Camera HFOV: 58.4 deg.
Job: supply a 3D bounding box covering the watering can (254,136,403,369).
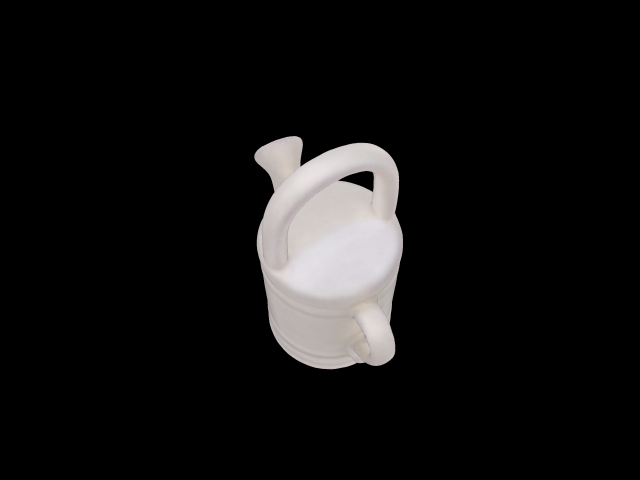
[{"bbox_3d":[0.002,0.002,0.399,0.172,0.194,0.101,37,64,22],"label":"watering can"}]
